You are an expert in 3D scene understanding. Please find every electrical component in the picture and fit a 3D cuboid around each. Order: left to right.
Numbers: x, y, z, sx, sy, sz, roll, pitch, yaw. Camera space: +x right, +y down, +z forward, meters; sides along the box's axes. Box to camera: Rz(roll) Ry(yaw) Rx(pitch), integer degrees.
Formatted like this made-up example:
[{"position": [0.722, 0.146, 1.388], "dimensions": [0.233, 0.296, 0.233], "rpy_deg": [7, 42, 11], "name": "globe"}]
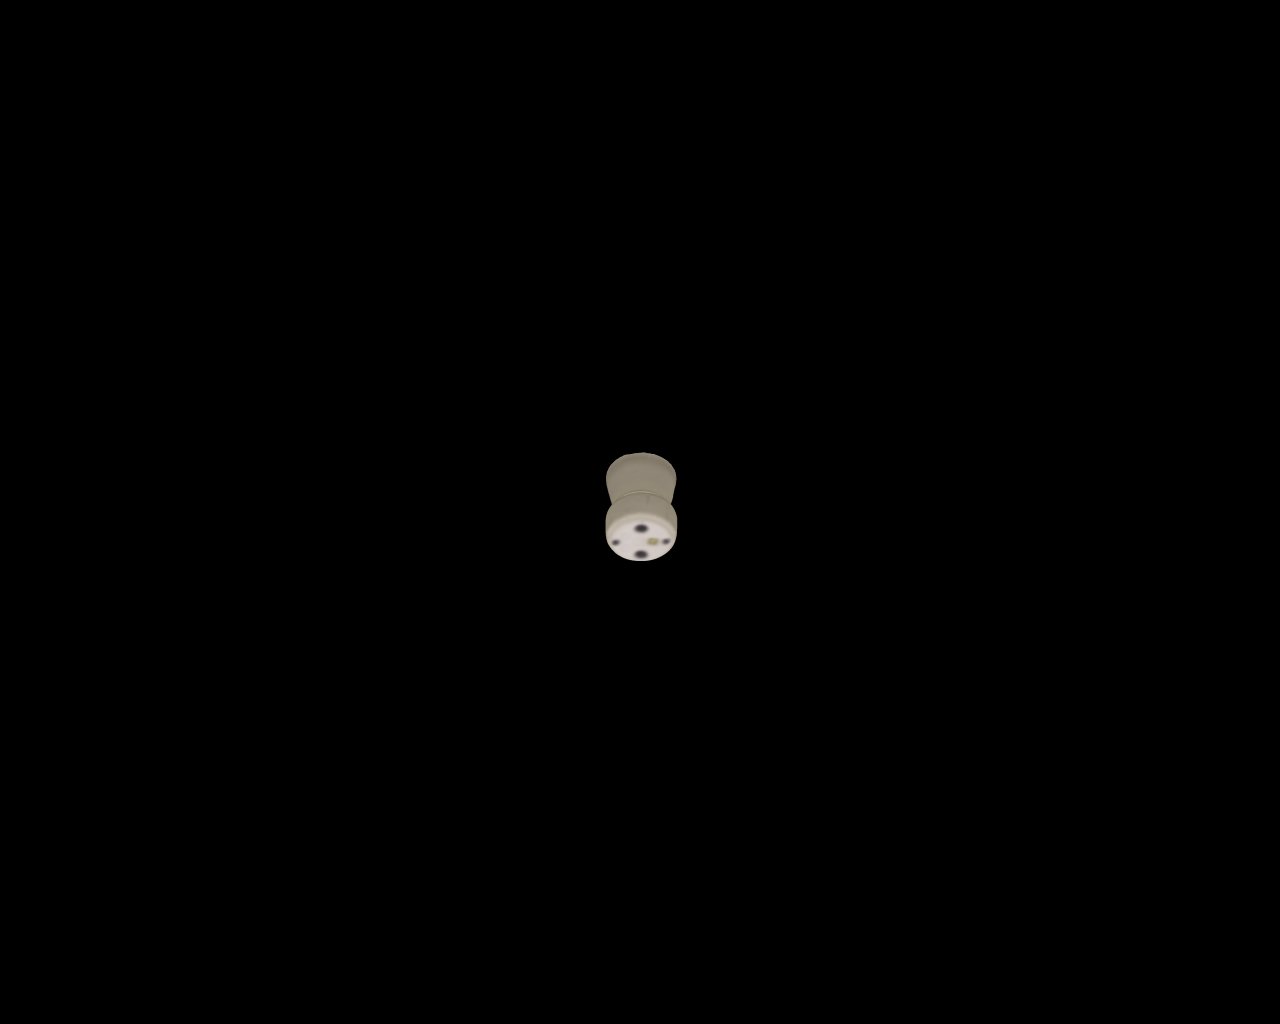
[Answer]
[{"position": [0.001, -0.003, 0.650], "dimensions": [0.045, 0.055, 0.044], "rpy_deg": [0, -43, 0], "name": "electrical component"}]
